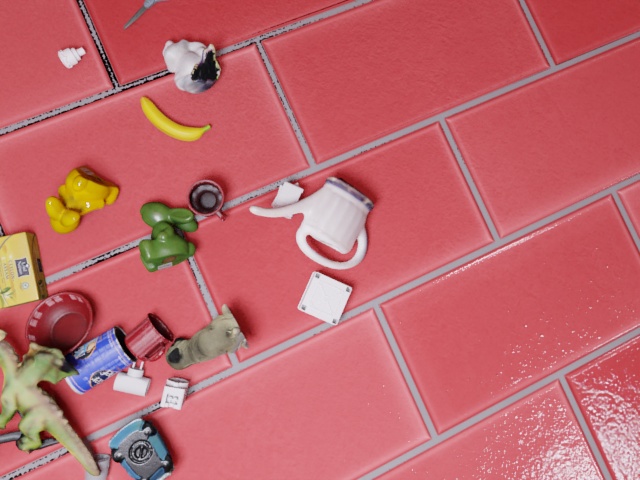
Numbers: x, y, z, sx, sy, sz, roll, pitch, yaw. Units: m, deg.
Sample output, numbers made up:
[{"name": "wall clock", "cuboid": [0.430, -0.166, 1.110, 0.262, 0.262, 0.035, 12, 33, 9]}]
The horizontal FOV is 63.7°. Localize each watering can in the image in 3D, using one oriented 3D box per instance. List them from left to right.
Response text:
[{"name": "watering can", "cuboid": [0.004, -0.067, 1.329, 0.344, 0.104, 0.226, 33, 78, -26]}]

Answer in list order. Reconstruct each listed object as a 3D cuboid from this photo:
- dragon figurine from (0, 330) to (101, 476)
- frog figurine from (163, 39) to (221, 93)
[{"name": "dragon figurine", "cuboid": [-0.619, 0.346, 1.155, 0.410, 0.124, 0.238, 35, 118, 0]}, {"name": "frog figurine", "cuboid": [-0.350, -0.463, 1.371, 0.160, 0.122, 0.137, 18, 90, 30]}]
